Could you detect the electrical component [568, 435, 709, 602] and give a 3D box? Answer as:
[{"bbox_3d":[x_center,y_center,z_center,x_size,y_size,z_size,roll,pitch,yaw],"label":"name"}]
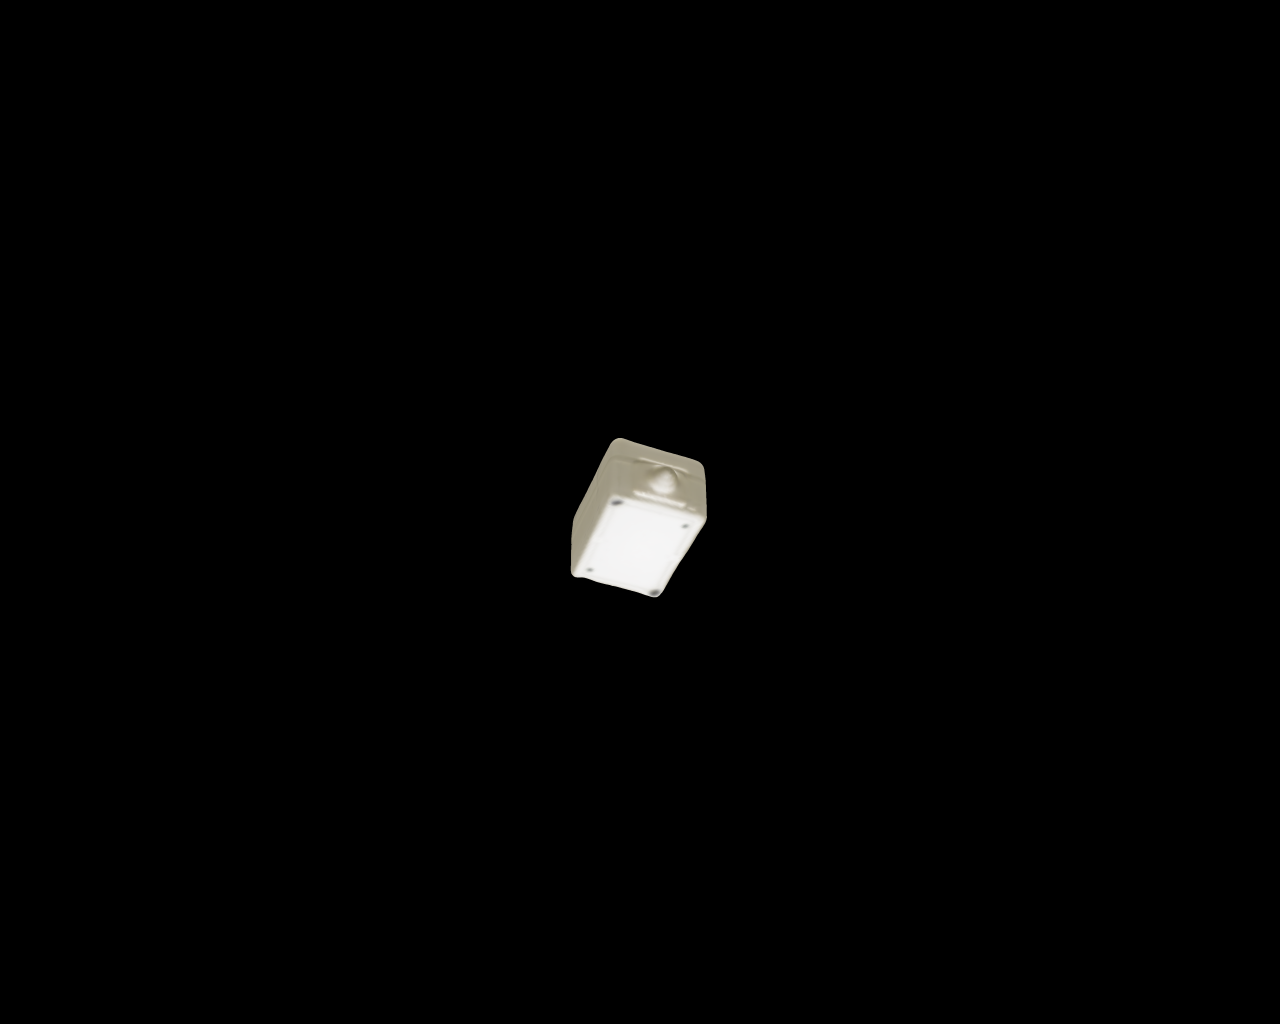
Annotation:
[{"bbox_3d":[0.001,-0.003,0.650,0.062,0.061,0.096,15,-46,-15],"label":"electrical component"}]
